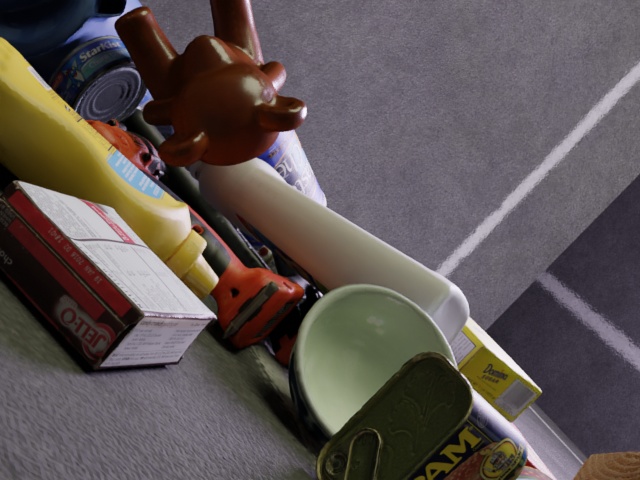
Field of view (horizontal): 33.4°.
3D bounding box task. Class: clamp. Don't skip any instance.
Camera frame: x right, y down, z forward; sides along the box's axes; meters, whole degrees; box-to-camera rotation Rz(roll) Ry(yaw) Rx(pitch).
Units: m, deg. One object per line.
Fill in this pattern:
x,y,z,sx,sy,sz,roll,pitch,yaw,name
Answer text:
-0.101,-0.023,0.949,0.210,0.036,0.164,50,-1,40,clamp
-0.014,0.048,0.866,0.120,0.039,0.171,40,17,5,clamp

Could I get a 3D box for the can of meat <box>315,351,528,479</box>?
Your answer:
0.062,0.128,0.619,0.083,0.102,0.057,43,3,-41,can of meat

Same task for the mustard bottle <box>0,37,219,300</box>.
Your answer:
-0.135,-0.034,0.626,0.191,0.058,0.096,43,-2,-12,mustard bottle

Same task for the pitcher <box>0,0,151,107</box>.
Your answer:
-0.234,-0.199,0.980,0.149,0.145,0.242,57,3,11,pitcher

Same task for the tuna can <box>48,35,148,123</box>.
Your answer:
-0.185,-0.128,0.897,0.034,0.086,0.086,46,5,18,tuna can

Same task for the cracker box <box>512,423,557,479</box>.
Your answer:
0.112,0.162,0.959,0.213,0.072,0.164,43,5,-17,cracker box

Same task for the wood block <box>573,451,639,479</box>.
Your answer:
0.291,0.283,0.886,0.206,0.090,0.090,53,-33,-11,wood block

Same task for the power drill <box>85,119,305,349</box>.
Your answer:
-0.097,-0.007,0.763,0.187,0.057,0.184,42,4,5,power drill

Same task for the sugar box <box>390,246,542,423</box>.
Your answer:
0.110,0.078,0.928,0.093,0.048,0.176,39,9,-37,sugar box

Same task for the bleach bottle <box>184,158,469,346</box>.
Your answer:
-0.005,0.001,0.828,0.251,0.068,0.102,36,-6,24,bleach bottle

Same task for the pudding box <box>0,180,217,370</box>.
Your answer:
-0.106,0.020,0.519,0.090,0.039,0.113,45,6,12,pudding box

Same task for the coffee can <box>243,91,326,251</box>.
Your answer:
-0.064,-0.074,1.074,0.103,0.102,0.140,49,-12,52,coffee can
